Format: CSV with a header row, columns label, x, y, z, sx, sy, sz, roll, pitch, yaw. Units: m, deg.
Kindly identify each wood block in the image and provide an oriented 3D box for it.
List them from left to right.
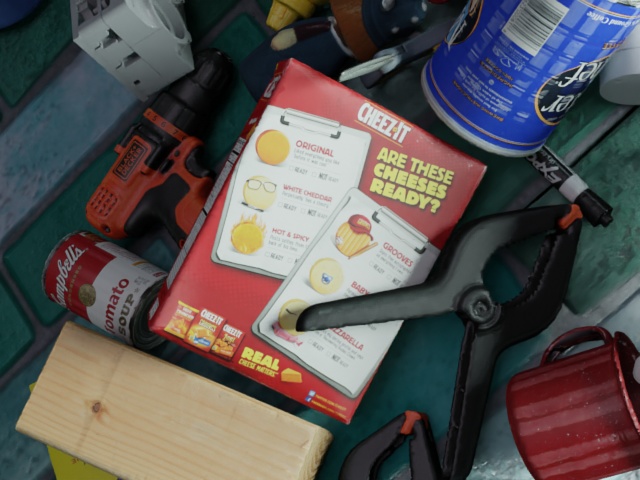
label,x,y,z,sx,sy,sz,roll,pitch,yaw
wood block,-0.104,0.144,0.795,0.206,0.090,0.091,21,79,14

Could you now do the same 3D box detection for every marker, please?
label,x,y,z,sx,sy,sz,roll,pitch,yaw
marker,0.167,-0.054,0.775,0.020,0.020,0.121,-46,66,11

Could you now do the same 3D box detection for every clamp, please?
label,x,y,z,sx,sy,sz,roll,pitch,yaw
clamp,0.033,0.205,0.778,0.120,0.039,0.171,11,79,14
clamp,0.097,0.044,0.745,0.164,0.036,0.210,40,86,-9

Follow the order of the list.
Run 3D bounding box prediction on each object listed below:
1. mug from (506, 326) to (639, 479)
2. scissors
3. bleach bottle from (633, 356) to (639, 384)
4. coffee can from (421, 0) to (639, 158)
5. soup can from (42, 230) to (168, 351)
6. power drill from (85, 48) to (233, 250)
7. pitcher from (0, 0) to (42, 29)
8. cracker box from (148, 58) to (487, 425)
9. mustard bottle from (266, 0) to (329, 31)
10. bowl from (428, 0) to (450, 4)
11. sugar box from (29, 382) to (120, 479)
label,x,y,z,sx,sy,sz,roll,pitch,yaw
mug,0.175,0.108,0.711,0.082,0.093,0.117,-23,43,25
scissors,0.038,-0.122,0.766,0.096,0.201,0.016,-28,93,42
bleach bottle,0.265,-0.026,0.648,0.068,0.102,0.251,23,107,53
coffee can,0.146,-0.140,0.723,0.103,0.102,0.140,55,136,23
soup can,-0.171,0.042,0.888,0.102,0.068,0.068,25,92,26
power drill,-0.084,-0.046,0.871,0.188,0.057,0.184,37,95,28
pitcher,-0.358,-0.290,0.937,0.145,0.242,0.149,24,85,29
cracker box,-0.005,0.001,0.774,0.164,0.072,0.214,27,92,-13
mustard bottle,0.012,-0.253,0.861,0.096,0.058,0.192,33,95,23
bowl,0.130,-0.245,0.781,0.055,0.162,0.162,13,84,-19
sugar box,-0.169,0.183,0.873,0.093,0.048,0.176,-28,69,16
